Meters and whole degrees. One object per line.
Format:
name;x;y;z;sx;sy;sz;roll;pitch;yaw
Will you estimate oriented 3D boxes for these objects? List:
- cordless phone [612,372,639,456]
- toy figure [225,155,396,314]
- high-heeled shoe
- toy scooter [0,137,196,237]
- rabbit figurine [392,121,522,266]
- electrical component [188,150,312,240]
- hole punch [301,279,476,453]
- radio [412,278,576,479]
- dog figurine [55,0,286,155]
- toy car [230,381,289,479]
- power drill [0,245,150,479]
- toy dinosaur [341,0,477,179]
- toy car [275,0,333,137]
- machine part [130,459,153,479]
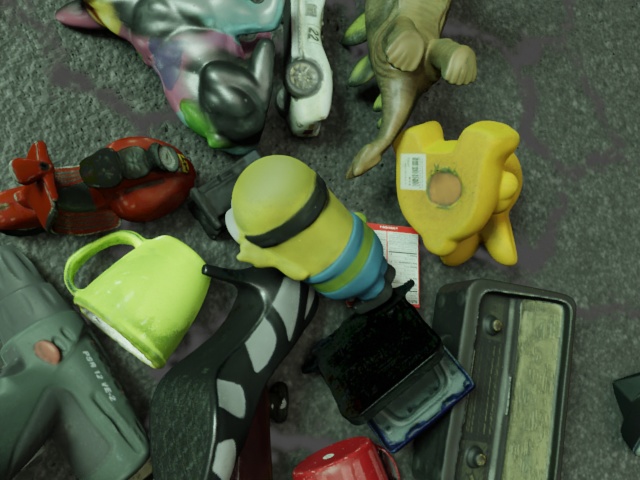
cordless phone;0.429;0.179;0.567;0.147;0.184;0.088;-11;79;-17
toy figure;-0.001;-0.004;0.477;0.180;0.082;0.089;35;113;-26
high-heeled shoe;-0.060;0.128;0.469;0.145;0.086;0.248;26;60;-45
toy scooter;-0.194;-0.050;0.458;0.184;0.135;0.075;-17;83;-20
rabbit figurine;0.170;-0.051;0.570;0.173;0.122;0.162;-20;102;-51
electrical component;-0.067;-0.052;0.526;0.119;0.075;0.047;-36;92;-15
hole punch;0.068;0.121;0.510;0.142;0.116;0.092;-42;124;5
radio;0.180;0.157;0.557;0.131;0.073;0.229;15;75;-13
dog figurine;-0.152;-0.188;0.515;0.219;0.108;0.191;9;80;-10
toy car;-0.070;0.215;0.471;0.089;0.053;0.202;4;65;-22
power drill;-0.234;0.106;0.387;0.086;0.207;0.232;-38;89;5
toy dinosaur;0.101;-0.279;0.548;0.105;0.199;0.471;21;84;-21
toy car;-0.018;-0.210;0.571;0.056;0.073;0.201;0;80;-13
machine part;-0.145;0.243;0.468;0.084;0.039;0.139;-40;90;-27
